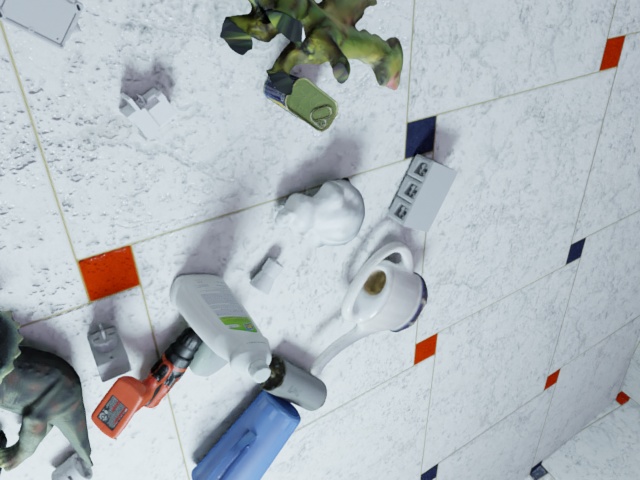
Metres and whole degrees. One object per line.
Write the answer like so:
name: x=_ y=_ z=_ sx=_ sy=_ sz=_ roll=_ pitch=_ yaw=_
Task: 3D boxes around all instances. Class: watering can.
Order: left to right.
watering can: x=0.122 y=0.164 z=1.174 sx=0.222 sy=0.105 sz=0.346 roll=23 pitch=99 yaw=-43

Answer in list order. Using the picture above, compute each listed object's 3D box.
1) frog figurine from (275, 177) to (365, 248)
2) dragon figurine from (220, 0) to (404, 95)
frog figurine: x=0.003 y=-0.048 z=0.959 sx=0.160 sy=0.124 sz=0.135 roll=-8 pitch=140 yaw=-46
dragon figurine: x=-0.023 y=-0.361 z=0.762 sx=0.406 sy=0.121 sz=0.248 roll=42 pitch=57 yaw=-18
